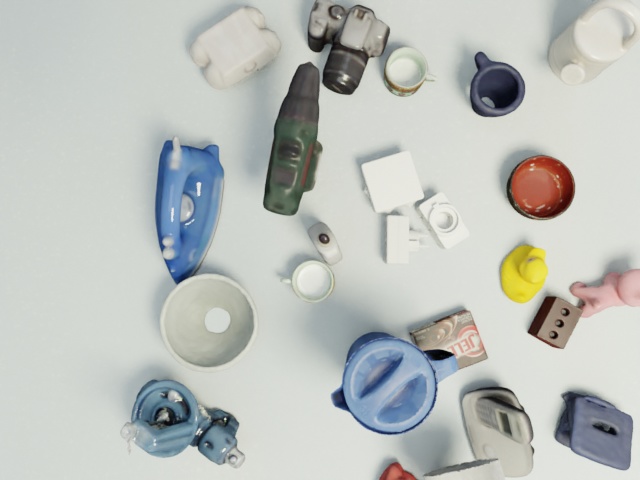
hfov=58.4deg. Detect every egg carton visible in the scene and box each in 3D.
[{"bbox_3d":[-0.150,-0.340,1.019,0.150,0.069,0.107,-35,87,-1],"label":"egg carton"}]

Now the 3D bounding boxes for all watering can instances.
[{"bbox_3d":[0.460,-0.330,0.947,0.101,0.194,0.173,16,87,2],"label":"watering can"}]

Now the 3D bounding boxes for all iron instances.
[{"bbox_3d":[-0.237,-0.047,0.967,0.118,0.141,0.258,5,87,1],"label":"iron"}]

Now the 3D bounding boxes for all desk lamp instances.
[{"bbox_3d":[0.232,0.427,0.896,0.118,0.213,0.203,-13,86,0],"label":"desk lamp"}]

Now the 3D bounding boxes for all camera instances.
[{"bbox_3d":[0.037,-0.336,1.000,0.143,0.101,0.137,20,87,2],"label":"camera"}]

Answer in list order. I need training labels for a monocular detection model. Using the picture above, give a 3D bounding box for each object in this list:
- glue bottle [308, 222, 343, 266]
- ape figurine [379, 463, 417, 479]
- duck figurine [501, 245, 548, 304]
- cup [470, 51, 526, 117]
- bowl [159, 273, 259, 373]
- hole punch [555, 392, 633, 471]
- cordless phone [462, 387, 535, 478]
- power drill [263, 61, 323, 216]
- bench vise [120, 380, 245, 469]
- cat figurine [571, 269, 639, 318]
[{"bbox_3d":[0.009,0.003,0.944,0.037,0.173,0.078,-32,86,-1],"label":"glue bottle"},{"bbox_3d":[0.134,0.419,0.958,0.076,0.092,0.078,-14,86,0],"label":"ape figurine"},{"bbox_3d":[0.357,0.058,0.980,0.077,0.086,0.105,18,87,2],"label":"duck figurine"},{"bbox_3d":[0.291,-0.261,0.995,0.091,0.095,0.118,-27,86,-1],"label":"cup"},{"bbox_3d":[-0.185,0.141,0.988,0.167,0.074,0.167,0,87,1],"label":"bowl"},{"bbox_3d":[0.463,0.318,0.960,0.108,0.091,0.101,19,87,2],"label":"hole punch"},{"bbox_3d":[0.299,0.318,0.915,0.094,0.185,0.148,-16,86,0],"label":"cordless phone"},{"bbox_3d":[-0.039,-0.149,0.936,0.075,0.208,0.230,11,87,2],"label":"power drill"},{"bbox_3d":[-0.215,0.295,0.907,0.207,0.219,0.121,12,87,2],"label":"bench vise"},{"bbox_3d":[0.505,0.088,0.960,0.128,0.118,0.067,-21,86,0],"label":"cat figurine"}]
